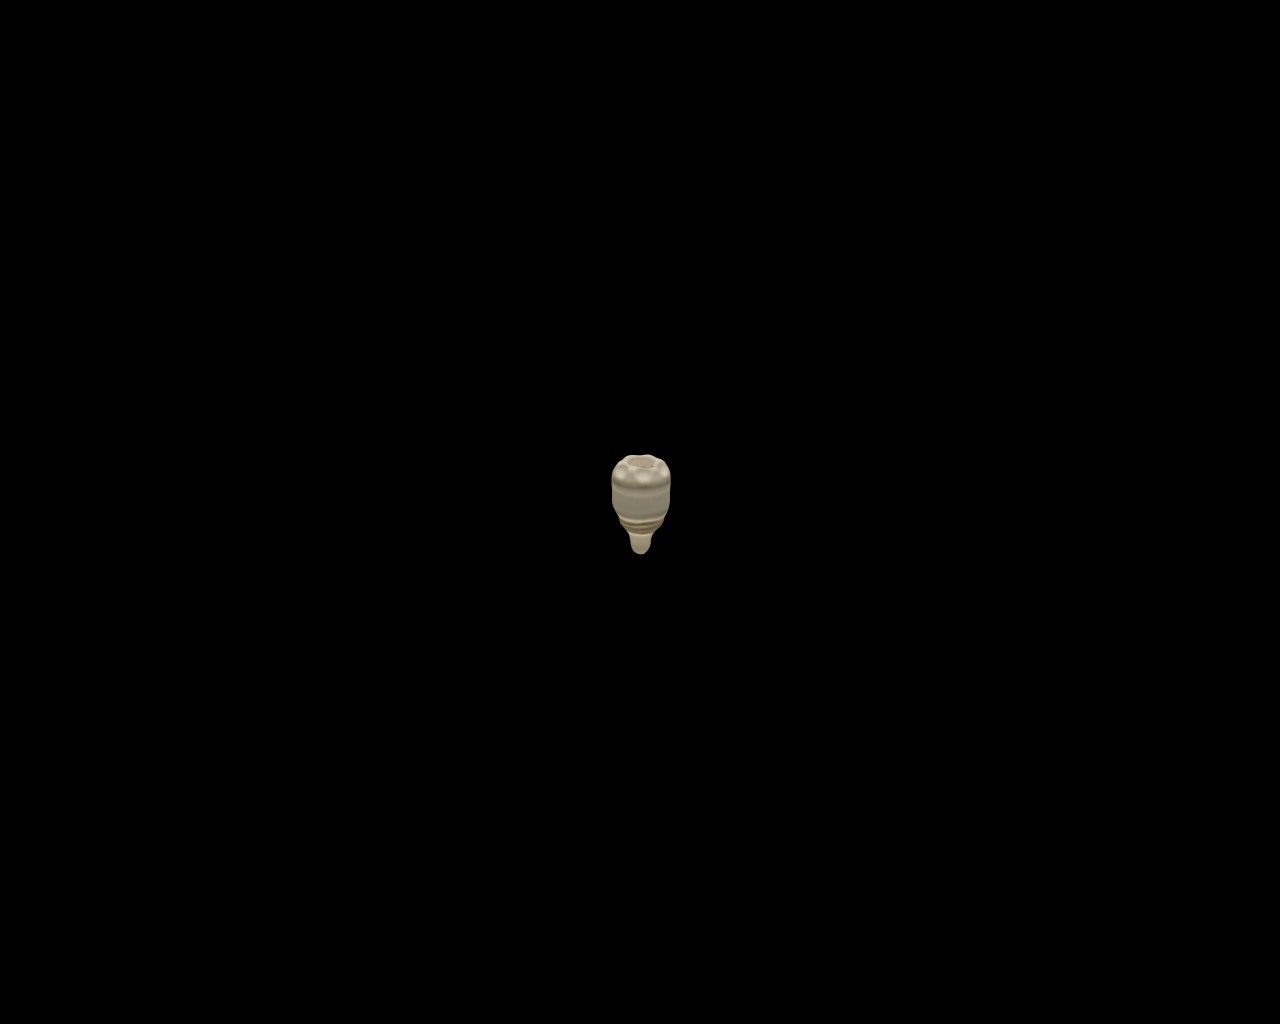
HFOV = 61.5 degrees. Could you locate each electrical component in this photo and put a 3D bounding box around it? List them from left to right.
[{"bbox_3d":[0.001,-0.003,0.650,0.035,0.061,0.035,0,22,0],"label":"electrical component"}]
